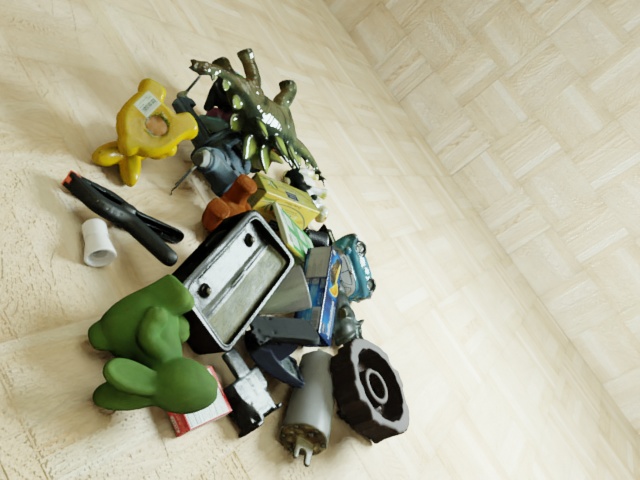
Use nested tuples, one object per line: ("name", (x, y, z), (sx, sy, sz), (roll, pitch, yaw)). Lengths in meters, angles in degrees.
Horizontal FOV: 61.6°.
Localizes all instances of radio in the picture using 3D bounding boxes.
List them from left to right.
("radio", (-0.147, 0.060, 0.866), (0.131, 0.073, 0.229), (57, 41, -21))

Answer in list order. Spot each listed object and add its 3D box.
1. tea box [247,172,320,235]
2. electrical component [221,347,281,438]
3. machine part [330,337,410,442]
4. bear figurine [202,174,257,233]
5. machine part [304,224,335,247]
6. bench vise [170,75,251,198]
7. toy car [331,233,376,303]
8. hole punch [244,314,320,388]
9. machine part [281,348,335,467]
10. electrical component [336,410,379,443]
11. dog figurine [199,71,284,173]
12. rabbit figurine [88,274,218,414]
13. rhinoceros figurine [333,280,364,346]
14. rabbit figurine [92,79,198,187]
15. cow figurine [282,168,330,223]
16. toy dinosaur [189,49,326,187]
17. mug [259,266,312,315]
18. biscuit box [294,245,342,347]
("tea box", (-0.095, -0.071, 1.168), (0.169, 0.098, 0.068), (16, 36, -47))
("electrical component", (-0.120, 0.228, 0.818), (0.119, 0.048, 0.075), (53, 27, 4))
("machine part", (0.087, 0.261, 0.942), (0.179, 0.056, 0.179), (42, 30, -31))
("bear figurine", (-0.129, -0.003, 1.015), (0.196, 0.132, 0.120), (46, 54, -2))
("machine part", (-0.003, -0.004, 1.303), (0.138, 0.039, 0.084), (11, 55, -54))
("bench vise", (-0.231, -0.199, 1.083), (0.240, 0.129, 0.223), (57, 25, 3))
("toy car", (0.054, 0.072, 1.241), (0.103, 0.109, 0.161), (-12, 82, -34))
("hole punch", (-0.071, 0.181, 0.895), (0.116, 0.092, 0.142), (11, 10, -11))
("machine part", (-0.013, 0.268, 0.902), (0.079, 0.079, 0.243), (43, 29, -16))
("electrical component", (0.089, 0.304, 1.038), (0.114, 0.058, 0.134), (44, 27, -18))
("dog figurine", (-0.161, -0.258, 1.229), (0.219, 0.191, 0.108), (29, 25, -9))
("rabbit figurine", (-0.205, 0.149, 0.683), (0.159, 0.121, 0.170), (-19, 58, -45))
("rhinoceros figurine", (0.044, 0.167, 1.126), (0.112, 0.073, 0.190), (37, 26, -56))
("rabbit figurine", (-0.307, -0.172, 0.934), (0.121, 0.173, 0.162), (37, 74, -24))
("cow figurine", (-0.035, -0.115, 1.347), (0.098, 0.068, 0.167), (11, 39, -33))
("toy dinosaur", (-0.104, -0.241, 1.122), (0.471, 0.105, 0.198), (22, 61, -57))
("mug", (-0.078, 0.099, 0.989), (0.109, 0.107, 0.080), (130, -54, -78))
("biscuit box", (-0.003, 0.110, 1.063), (0.062, 0.059, 0.203), (57, 34, -46))
